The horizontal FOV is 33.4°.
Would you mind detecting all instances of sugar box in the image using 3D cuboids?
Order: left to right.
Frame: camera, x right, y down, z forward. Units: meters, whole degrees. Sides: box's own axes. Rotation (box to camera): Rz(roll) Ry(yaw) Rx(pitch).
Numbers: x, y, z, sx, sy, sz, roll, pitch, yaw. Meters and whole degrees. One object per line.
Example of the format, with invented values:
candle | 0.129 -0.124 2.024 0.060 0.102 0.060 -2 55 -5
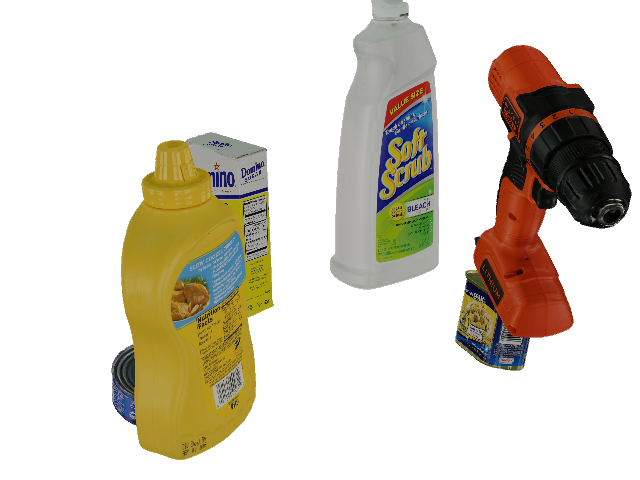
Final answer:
sugar box | -0.096 -0.017 1.109 0.048 0.176 0.093 -23 29 -38

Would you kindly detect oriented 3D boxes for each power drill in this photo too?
power drill | 0.161 -0.021 0.763 0.057 0.188 0.184 -5 40 -8

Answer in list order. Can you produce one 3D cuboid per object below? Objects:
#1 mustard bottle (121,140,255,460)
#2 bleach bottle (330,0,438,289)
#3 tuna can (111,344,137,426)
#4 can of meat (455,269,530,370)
mustard bottle | -0.082 0.032 0.657 0.058 0.192 0.096 12 28 28
bleach bottle | 0.056 -0.089 0.943 0.102 0.251 0.068 -15 24 -30
tuna can | -0.135 0.122 0.908 0.086 0.034 0.086 6 31 -4
can of meat | 0.195 0.088 1.186 0.057 0.084 0.102 4 15 -20
